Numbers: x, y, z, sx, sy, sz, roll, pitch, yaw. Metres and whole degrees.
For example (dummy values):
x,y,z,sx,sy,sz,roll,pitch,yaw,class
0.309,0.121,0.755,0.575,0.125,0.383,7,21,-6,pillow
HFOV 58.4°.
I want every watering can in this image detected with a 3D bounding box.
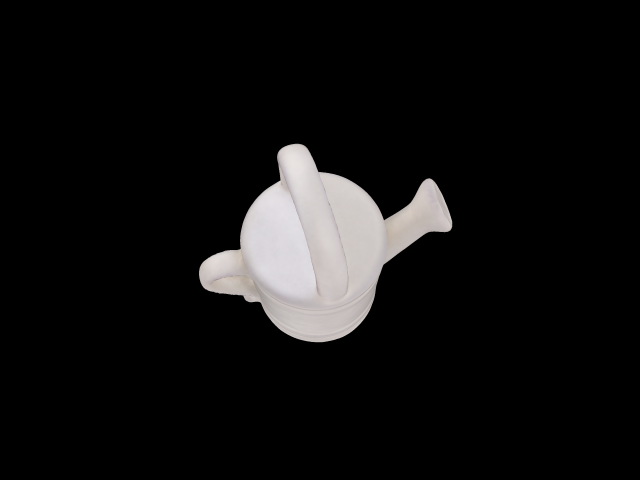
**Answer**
x,y,z,sx,sy,sz,roll,pitch,yaw,class
0.003,-0.001,0.401,0.173,0.194,0.101,-35,73,-12,watering can
